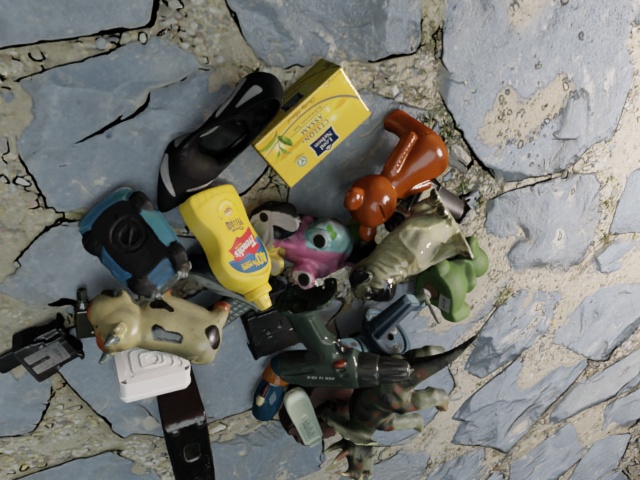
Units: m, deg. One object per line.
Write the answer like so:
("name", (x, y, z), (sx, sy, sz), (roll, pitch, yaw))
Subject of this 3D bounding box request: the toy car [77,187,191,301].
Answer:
("toy car", (-0.250, 0.010, 0.761), (0.109, 0.162, 0.103), (-45, 173, -8))

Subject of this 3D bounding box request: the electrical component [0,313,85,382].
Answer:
("electrical component", (-0.425, 0.169, 0.800), (0.119, 0.048, 0.074), (-25, 126, -15))

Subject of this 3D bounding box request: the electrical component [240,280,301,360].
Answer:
("electrical component", (-0.083, 0.137, 0.963), (0.115, 0.058, 0.134), (-21, 126, -19))

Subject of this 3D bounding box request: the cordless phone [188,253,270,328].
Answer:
("cordless phone", (-0.188, 0.096, 0.876), (0.184, 0.089, 0.146), (-38, 132, 21))

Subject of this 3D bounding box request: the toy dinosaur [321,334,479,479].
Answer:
("toy dinosaur", (0.125, 0.292, 1.009), (0.192, 0.131, 0.404), (0, 130, -25))

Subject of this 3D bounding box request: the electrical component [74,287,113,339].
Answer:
("electrical component", (-0.334, 0.122, 0.822), (0.078, 0.045, 0.102), (1, 117, -31))

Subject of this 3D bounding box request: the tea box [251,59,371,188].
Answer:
("tea box", (-0.021, -0.174, 0.803), (0.169, 0.068, 0.098), (-44, 129, 0))

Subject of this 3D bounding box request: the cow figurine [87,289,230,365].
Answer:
("cow figurine", (-0.238, 0.128, 0.780), (0.195, 0.127, 0.085), (22, 135, -16))

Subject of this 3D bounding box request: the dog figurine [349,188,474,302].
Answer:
("dog figurine", (0.134, 0.014, 0.877), (0.191, 0.172, 0.121), (-30, 91, 16))

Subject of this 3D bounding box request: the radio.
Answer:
("radio", (-0.238, 0.346, 0.954), (0.073, 0.131, 0.229), (-14, 123, -19))

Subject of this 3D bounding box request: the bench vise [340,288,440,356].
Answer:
("bench vise", (0.114, 0.175, 1.041), (0.223, 0.129, 0.240), (15, 127, -43))

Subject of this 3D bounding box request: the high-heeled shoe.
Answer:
("high-heeled shoe", (-0.136, -0.118, 0.724), (0.086, 0.145, 0.248), (26, 102, -36))

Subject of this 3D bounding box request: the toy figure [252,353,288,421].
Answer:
("toy figure", (-0.090, 0.278, 1.043), (0.058, 0.064, 0.154), (21, 105, 3))

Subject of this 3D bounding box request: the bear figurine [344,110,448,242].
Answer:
("bear figurine", (0.108, -0.101, 0.873), (0.196, 0.132, 0.120), (-39, 129, -5))

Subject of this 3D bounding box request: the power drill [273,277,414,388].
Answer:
("power drill", (0.024, 0.165, 0.906), (0.232, 0.086, 0.207), (-10, 124, 19))

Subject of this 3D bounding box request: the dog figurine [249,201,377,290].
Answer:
("dog figurine", (-0.002, -0.003, 0.903), (0.219, 0.192, 0.108), (-19, 131, -62))

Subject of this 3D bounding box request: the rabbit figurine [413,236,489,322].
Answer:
("rabbit figurine", (0.277, 0.055, 1.098), (0.170, 0.121, 0.158), (-30, 123, -33))

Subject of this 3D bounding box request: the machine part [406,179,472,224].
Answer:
("machine part", (0.228, -0.070, 1.024), (0.139, 0.039, 0.084), (13, 103, -32))

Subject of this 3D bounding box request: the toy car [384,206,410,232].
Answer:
("toy car", (0.159, -0.023, 0.980), (0.202, 0.089, 0.053), (31, 100, -36))

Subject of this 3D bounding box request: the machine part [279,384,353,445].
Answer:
("machine part", (0.001, 0.351, 1.138), (0.179, 0.056, 0.179), (-14, 123, -22))
